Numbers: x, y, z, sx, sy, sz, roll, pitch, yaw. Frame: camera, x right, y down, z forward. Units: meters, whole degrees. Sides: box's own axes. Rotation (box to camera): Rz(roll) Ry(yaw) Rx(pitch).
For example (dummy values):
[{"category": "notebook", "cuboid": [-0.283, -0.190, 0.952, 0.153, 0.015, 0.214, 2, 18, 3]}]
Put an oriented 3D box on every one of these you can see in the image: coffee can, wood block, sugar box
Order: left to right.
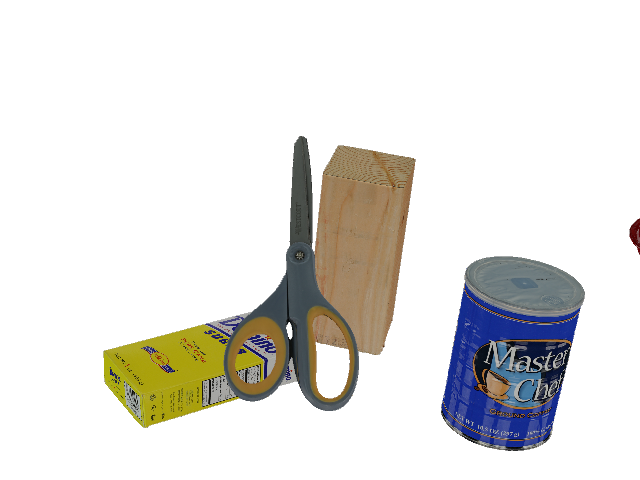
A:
[{"category": "sugar box", "cuboid": [-0.117, 0.124, 1.066, 0.175, 0.048, 0.093, -16, 32, -30]}, {"category": "wood block", "cuboid": [0.044, 0.011, 1.188, 0.090, 0.206, 0.090, 11, 27, 9]}, {"category": "coffee can", "cuboid": [0.168, 0.098, 0.943, 0.103, 0.140, 0.103, 6, 24, -3]}]

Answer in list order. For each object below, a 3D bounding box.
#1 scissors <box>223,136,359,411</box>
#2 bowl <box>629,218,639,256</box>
[{"category": "scissors", "cuboid": [-0.030, 0.024, 0.715, 0.096, 0.202, 0.016, -16, -27, -3]}, {"category": "bowl", "cuboid": [0.414, 0.021, 1.150, 0.162, 0.055, 0.162, -1, 25, 0]}]
